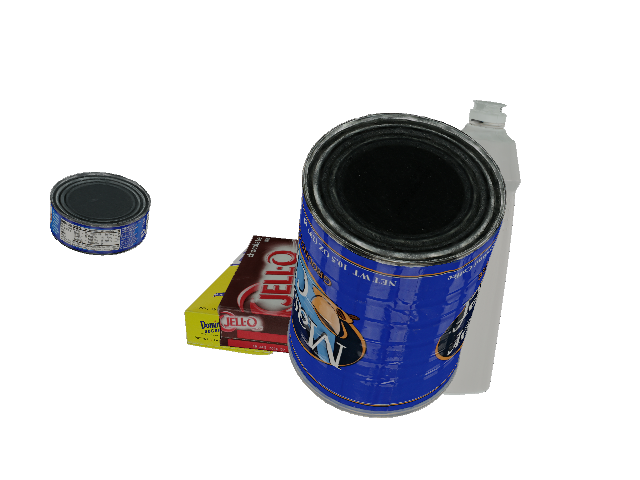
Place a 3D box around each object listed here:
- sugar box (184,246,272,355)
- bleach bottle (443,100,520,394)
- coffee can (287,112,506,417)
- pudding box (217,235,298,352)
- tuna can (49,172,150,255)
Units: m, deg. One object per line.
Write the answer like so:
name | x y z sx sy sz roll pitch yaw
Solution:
sugar box | -0.064 0.058 1.127 0.093 0.048 0.176 6 27 17
bleach bottle | 0.124 0.002 0.938 0.068 0.251 0.103 1 15 -27
coffee can | 0.037 0.017 0.579 0.102 0.103 0.140 0 -40 -5
pudding box | -0.019 0.040 0.790 0.090 0.039 0.113 6 27 8
tuna can | -0.192 -0.024 0.929 0.086 0.034 0.086 8 33 -5
